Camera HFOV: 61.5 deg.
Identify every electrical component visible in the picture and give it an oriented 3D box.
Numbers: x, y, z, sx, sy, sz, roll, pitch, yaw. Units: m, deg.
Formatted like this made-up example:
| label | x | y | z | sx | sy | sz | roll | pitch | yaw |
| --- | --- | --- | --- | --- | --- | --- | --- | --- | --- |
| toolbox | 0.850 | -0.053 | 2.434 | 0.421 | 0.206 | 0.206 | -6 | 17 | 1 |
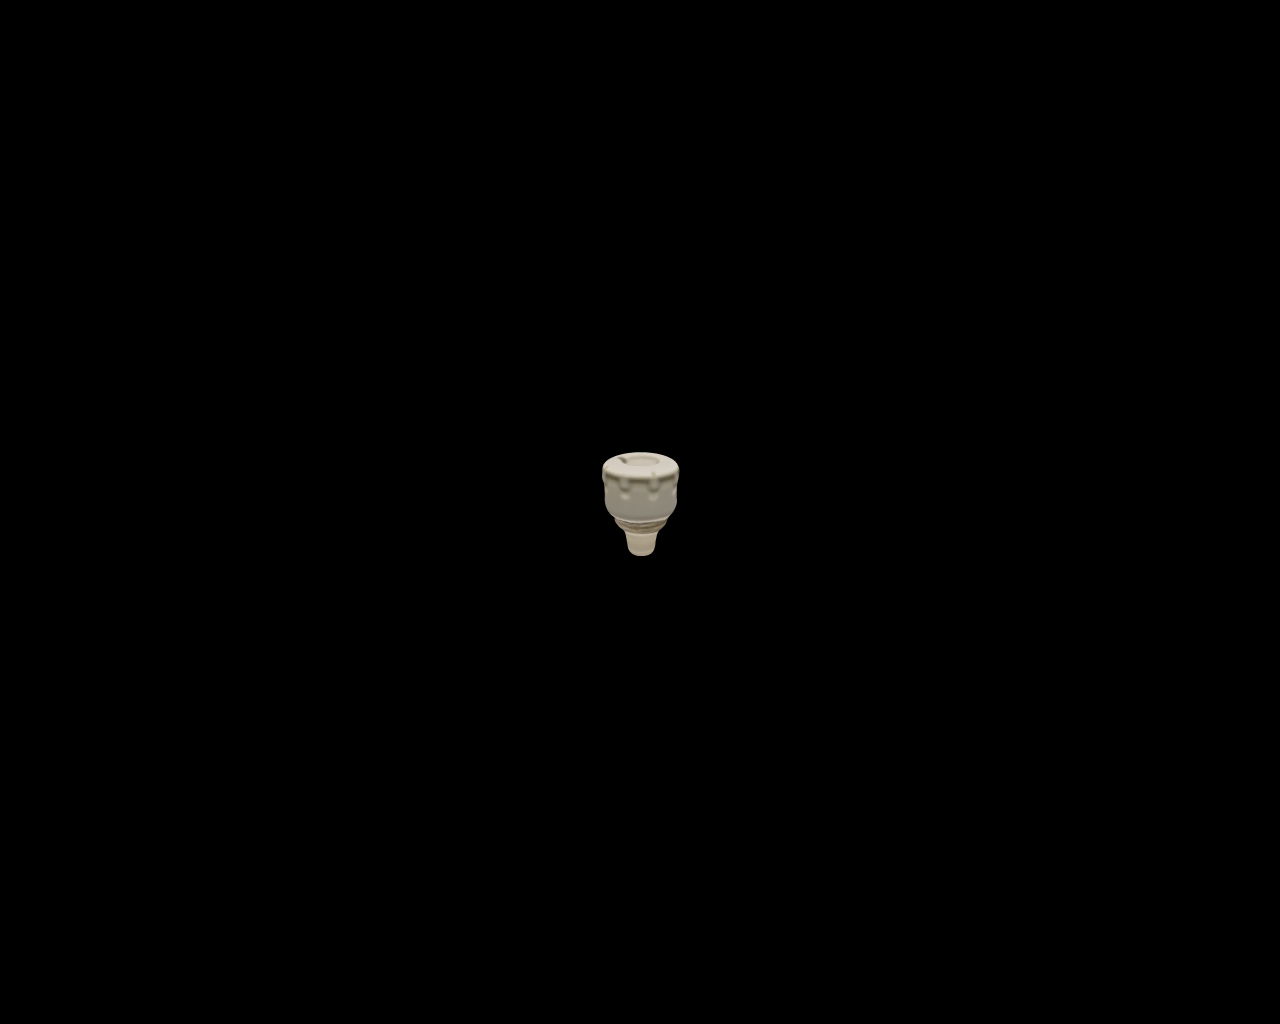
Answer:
| label | x | y | z | sx | sy | sz | roll | pitch | yaw |
| --- | --- | --- | --- | --- | --- | --- | --- | --- | --- |
| electrical component | 0.001 | -0.003 | 0.650 | 0.048 | 0.062 | 0.048 | 0 | 19 | 0 |
